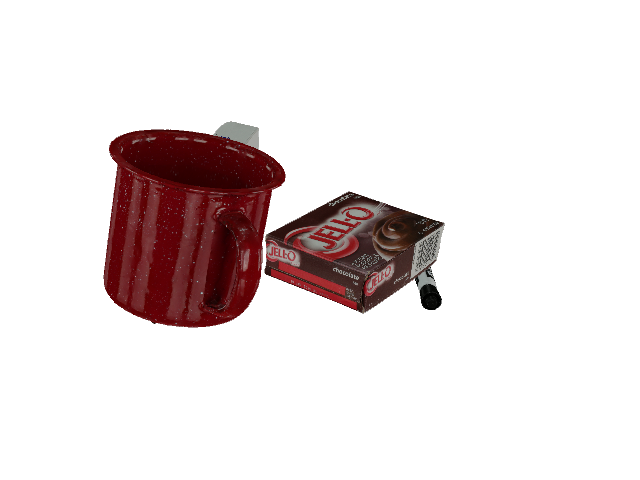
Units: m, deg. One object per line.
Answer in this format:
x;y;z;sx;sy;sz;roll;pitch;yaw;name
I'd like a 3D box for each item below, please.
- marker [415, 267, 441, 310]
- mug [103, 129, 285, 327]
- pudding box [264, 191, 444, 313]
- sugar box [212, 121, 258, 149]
0.099;0.035;1.019;0.020;0.020;0.121;0;21;-2;marker
-0.065;-0.001;0.563;0.093;0.081;0.117;-5;27;-36;mug
0.026;0.006;0.798;0.090;0.039;0.113;21;29;29;pudding box
-0.101;-0.030;1.141;0.048;0.176;0.093;14;42;17;sugar box
